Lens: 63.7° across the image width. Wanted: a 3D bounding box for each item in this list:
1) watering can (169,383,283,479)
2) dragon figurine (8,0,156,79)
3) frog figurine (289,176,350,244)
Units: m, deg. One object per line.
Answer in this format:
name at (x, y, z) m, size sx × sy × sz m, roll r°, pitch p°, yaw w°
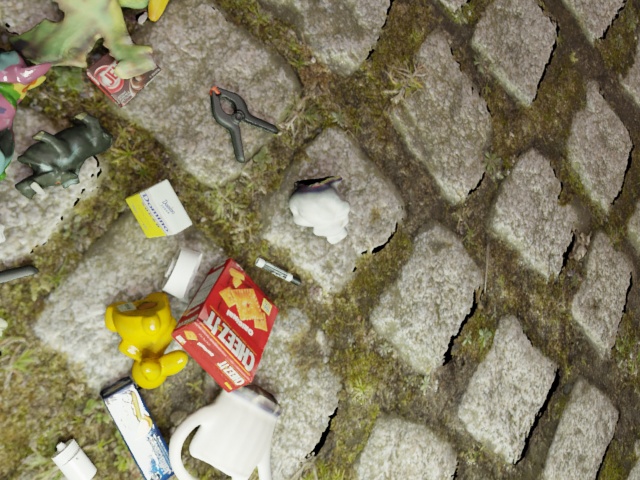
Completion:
watering can at (-0.150, 0.424, 1.061) m, size 0.342 × 0.104 × 0.228 m, roll 43°, pitch 65°, yaw -34°
dragon figurine at (-0.476, -0.435, 0.942) m, size 0.409 × 0.121 × 0.245 m, roll 27°, pitch 77°, yaw -8°
frog figurine at (0.004, -0.059, 1.181) m, size 0.137 × 0.124 × 0.158 m, roll -12°, pitch 103°, yaw 2°
